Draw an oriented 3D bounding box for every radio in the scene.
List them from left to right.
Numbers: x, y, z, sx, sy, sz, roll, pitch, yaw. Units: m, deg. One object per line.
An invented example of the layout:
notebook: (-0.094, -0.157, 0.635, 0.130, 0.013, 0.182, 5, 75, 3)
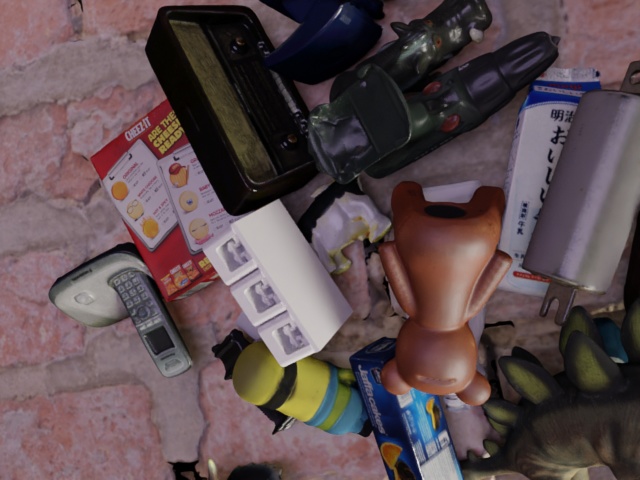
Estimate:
radio: (-0.091, -0.154, 0.616, 0.073, 0.131, 0.229, -34, 82, 52)

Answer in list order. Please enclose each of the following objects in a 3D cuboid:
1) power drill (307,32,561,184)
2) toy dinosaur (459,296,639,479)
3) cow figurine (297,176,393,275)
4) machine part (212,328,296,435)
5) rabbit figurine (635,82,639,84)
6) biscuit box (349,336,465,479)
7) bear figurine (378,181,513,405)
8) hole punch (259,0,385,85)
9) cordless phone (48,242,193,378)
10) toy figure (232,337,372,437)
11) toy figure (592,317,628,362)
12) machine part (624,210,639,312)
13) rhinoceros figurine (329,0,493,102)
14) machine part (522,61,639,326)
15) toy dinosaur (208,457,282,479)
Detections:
power drill: (0.098, -0.128, 0.517, 0.232, 0.207, 0.086, -30, 91, 40)
toy dinosaur: (0.276, 0.159, 0.479, 0.471, 0.105, 0.198, -38, 82, 42)
cow figurine: (-0.003, -0.001, 0.635, 0.167, 0.068, 0.098, -38, 82, 14)
machine part: (-0.078, 0.176, 0.671, 0.139, 0.039, 0.084, 51, 132, 2)
rabbit figurine: (0.368, -0.081, 0.506, 0.159, 0.121, 0.170, -19, 102, 19)
biscuit box: (0.099, 0.209, 0.594, 0.063, 0.059, 0.202, -11, 99, 54)
bear figurine: (0.121, 0.054, 0.529, 0.120, 0.132, 0.195, 2, 115, 13)
hole punch: (0.003, -0.229, 0.596, 0.116, 0.142, 0.092, 0, 91, 30)
cordless phone: (-0.251, 0.106, 0.706, 0.147, 0.089, 0.184, -27, 89, 15)
toy figure: (-0.012, 0.169, 0.613, 0.180, 0.089, 0.082, 28, 70, -11)
toy figure: (0.308, 0.159, 0.562, 0.064, 0.058, 0.154, -22, 88, 50)
machine part: (0.392, 0.035, 0.473, 0.202, 0.087, 0.200, 0, 122, 14)
rhinoceros figurine: (0.091, -0.196, 0.579, 0.190, 0.112, 0.073, -30, 82, 23)
machine part: (0.245, -0.042, 0.482, 0.079, 0.079, 0.243, 18, 96, 14)
toy dinosaur: (-0.018, 0.411, 0.639, 0.405, 0.131, 0.192, 29, 100, 7)
